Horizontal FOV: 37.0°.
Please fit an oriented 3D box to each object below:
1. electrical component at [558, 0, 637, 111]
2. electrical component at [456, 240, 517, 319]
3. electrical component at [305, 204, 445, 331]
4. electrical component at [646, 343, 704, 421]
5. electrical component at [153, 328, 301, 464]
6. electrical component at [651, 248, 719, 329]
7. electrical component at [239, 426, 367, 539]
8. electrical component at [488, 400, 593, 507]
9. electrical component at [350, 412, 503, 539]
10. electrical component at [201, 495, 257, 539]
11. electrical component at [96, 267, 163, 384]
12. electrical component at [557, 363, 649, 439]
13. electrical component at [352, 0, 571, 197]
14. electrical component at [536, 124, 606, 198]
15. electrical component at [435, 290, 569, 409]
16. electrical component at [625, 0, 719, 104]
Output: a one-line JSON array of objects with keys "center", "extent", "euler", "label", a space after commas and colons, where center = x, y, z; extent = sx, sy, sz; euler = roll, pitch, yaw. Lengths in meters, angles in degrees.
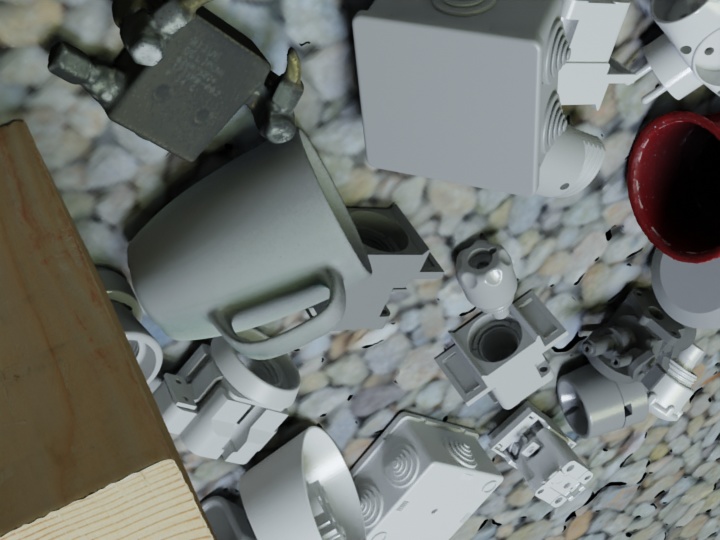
[{"center": [0.106, -0.120, 0.561], "extent": [0.081, 0.042, 0.063], "euler": [-6, 129, -30], "label": "electrical component"}, {"center": [0.082, 0.010, 0.670], "extent": [0.035, 0.035, 0.061], "euler": [-33, 141, -3], "label": "electrical component"}, {"center": [0.000, 0.000, 0.602], "extent": [0.081, 0.042, 0.063], "euler": [0, 129, -33], "label": "electrical component"}, {"center": [0.241, 0.083, 0.836], "extent": [0.048, 0.048, 0.062], "euler": [25, 104, -44], "label": "electrical component"}, {"center": [-0.071, 0.068, 0.607], "extent": [0.078, 0.058, 0.057], "euler": [22, 116, -44], "label": "electrical component"}, {"center": [0.246, 0.002, 0.738], "extent": [0.051, 0.080, 0.080], "euler": [8, 123, -44], "label": "electrical component"}, {"center": [-0.032, 0.157, 0.686], "extent": [0.064, 0.099, 0.099], "euler": [-30, 138, 2], "label": "electrical component"}, {"center": [0.137, 0.139, 0.802], "extent": [0.042, 0.063, 0.081], "euler": [-45, 137, 8], "label": "electrical component"}, {"center": [0.042, 0.155, 0.766], "extent": [0.100, 0.048, 0.099], "euler": [21, 114, -44], "label": "electrical component"}, {"center": [-0.102, 0.201, 0.709], "extent": [0.095, 0.053, 0.059], "euler": [-40, 138, 5], "label": "electrical component"}, {"center": [-0.128, 0.031, 0.535], "extent": [0.045, 0.055, 0.045], "euler": [-18, 136, -19], "label": "electrical component"}, {"center": [0.178, 0.094, 0.797], "extent": [0.047, 0.055, 0.055], "euler": [-19, 136, -13], "label": "electrical component"}, {"center": [0.049, -0.090, 0.514], "extent": [0.099, 0.100, 0.048], "euler": [83, 27, -44], "label": "electrical component"}, {"center": [0.104, -0.064, 0.610], "extent": [0.081, 0.043, 0.043], "euler": [11, 121, -39], "label": "electrical component"}, {"center": [0.097, 0.058, 0.719], "extent": [0.081, 0.042, 0.063], "euler": [-35, 140, 0], "label": "electrical component"}, {"center": [0.188, -0.122, 0.607], "extent": [0.079, 0.044, 0.077], "euler": [-34, 128, 28], "label": "electrical component"}]
